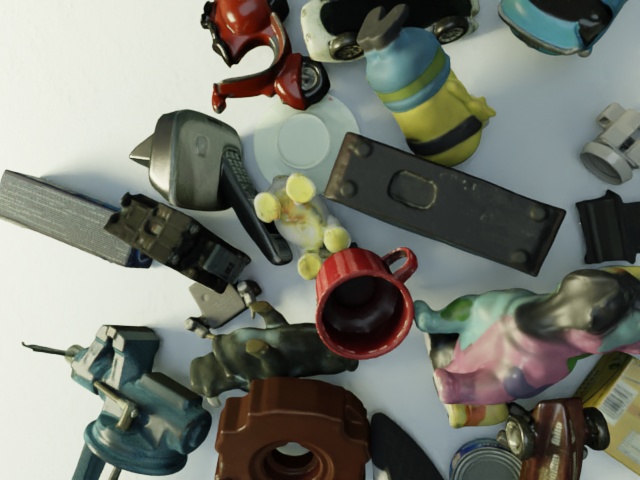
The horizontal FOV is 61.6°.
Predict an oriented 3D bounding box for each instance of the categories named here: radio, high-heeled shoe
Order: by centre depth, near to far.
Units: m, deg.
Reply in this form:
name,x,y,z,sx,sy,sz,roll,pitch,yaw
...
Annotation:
name,x,y,z,sx,sy,sz,roll,pitch,yaw
radio,0.121,-0.037,0.554,0.230,0.131,0.073,20,95,9
high-heeled shoe,0.078,0.330,0.601,0.145,0.086,0.249,-40,61,37

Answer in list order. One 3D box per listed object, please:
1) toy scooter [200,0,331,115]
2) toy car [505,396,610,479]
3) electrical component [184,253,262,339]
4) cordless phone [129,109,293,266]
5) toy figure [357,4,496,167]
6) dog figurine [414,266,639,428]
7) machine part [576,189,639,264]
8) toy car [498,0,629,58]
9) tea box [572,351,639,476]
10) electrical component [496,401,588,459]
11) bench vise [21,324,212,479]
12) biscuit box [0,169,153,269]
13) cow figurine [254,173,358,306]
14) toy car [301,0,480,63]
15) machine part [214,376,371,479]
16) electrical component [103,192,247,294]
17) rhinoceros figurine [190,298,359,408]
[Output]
name,x,y,z,sx,sy,sz,roll,pitch,yaw
toy scooter,-0.083,-0.219,0.624,0.135,0.075,0.184,-27,86,0
toy car,0.220,0.239,0.514,0.089,0.053,0.201,-2,114,-4
electrical component,-0.116,0.072,0.639,0.102,0.045,0.078,-29,85,8
cordless phone,-0.106,-0.044,0.588,0.089,0.146,0.184,-37,80,14
toy figure,0.104,-0.152,0.558,0.089,0.082,0.180,-41,124,13
dog figurine,0.211,0.098,0.511,0.219,0.191,0.108,-16,53,11
machine part,0.347,-0.019,0.563,0.139,0.039,0.084,-8,82,11
toy car,0.257,-0.255,0.552,0.109,0.103,0.161,37,90,13
tea box,0.350,0.197,0.540,0.170,0.068,0.098,36,95,8
electrical component,0.235,0.214,0.567,0.094,0.021,0.063,31,57,5
bench vise,-0.243,0.226,0.624,0.224,0.129,0.240,21,88,14
biscuit box,-0.300,-0.025,0.668,0.203,0.059,0.062,21,91,11
cow figurine,-0.002,0.000,0.606,0.068,0.098,0.167,-35,102,4
toy car,0.079,-0.246,0.595,0.202,0.056,0.073,-12,83,-7
machine part,-0.029,0.227,0.576,0.179,0.056,0.179,0,116,0
electrical component,-0.149,0.007,0.593,0.134,0.114,0.058,24,82,28
rhinoceros figurine,-0.052,0.128,0.603,0.190,0.111,0.073,-11,42,-3
